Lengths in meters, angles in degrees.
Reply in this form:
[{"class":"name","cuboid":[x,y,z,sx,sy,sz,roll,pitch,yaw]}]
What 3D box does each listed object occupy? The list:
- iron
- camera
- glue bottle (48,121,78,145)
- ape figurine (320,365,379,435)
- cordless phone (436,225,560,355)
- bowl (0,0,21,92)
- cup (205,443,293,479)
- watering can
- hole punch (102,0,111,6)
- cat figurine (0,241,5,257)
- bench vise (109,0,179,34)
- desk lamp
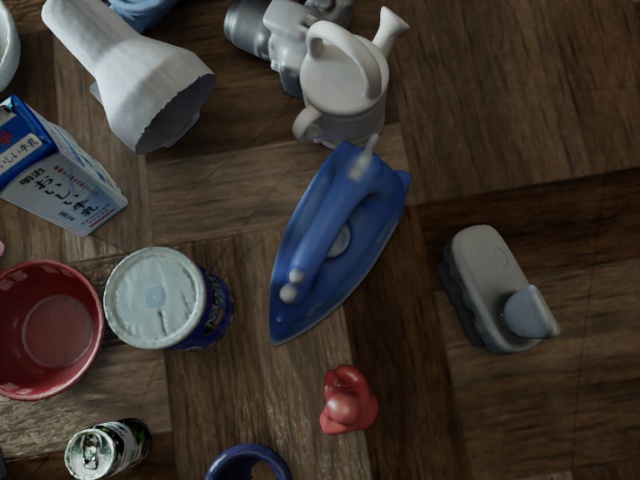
[{"class":"iron","cuboid":[0.006,0.002,0.638,0.118,0.141,0.258,28,81,8]},{"class":"camera","cuboid":[-0.043,-0.276,0.720,0.136,0.101,0.143,25,81,8]},{"class":"glue bottle","cuboid":[-0.345,-0.117,0.664,0.037,0.173,0.078,16,79,7]},{"class":"ape figurine","cuboid":[0.028,0.179,0.625,0.076,0.092,0.078,37,82,10]},{"class":"cordless phone","cuboid":[0.194,0.045,0.598,0.094,0.185,0.147,-28,78,-3]},{"class":"bowl","cuboid":[-0.460,-0.241,0.747,0.167,0.075,0.167,-1,78,3]},{"class":"cup","cuboid":[-0.082,0.265,0.611,0.118,0.095,0.091,-18,78,-1]},{"class":"watering can","cuboid":[0.031,-0.188,0.650,0.101,0.194,0.173,19,80,7]},{"class":"hole punch","cuboid":[-0.296,-0.378,0.759,0.109,0.091,0.101,-39,79,-5]},{"class":"cat figurine","cuboid":[-0.440,0.006,0.672,0.127,0.118,0.067,27,81,8]},{"class":"bench vise","cuboid":[-0.198,-0.371,0.687,0.121,0.220,0.207,33,82,9]},{"class":"desk lamp","cuboid":[-0.209,-0.179,0.650,0.203,0.213,0.118,42,83,10]}]
